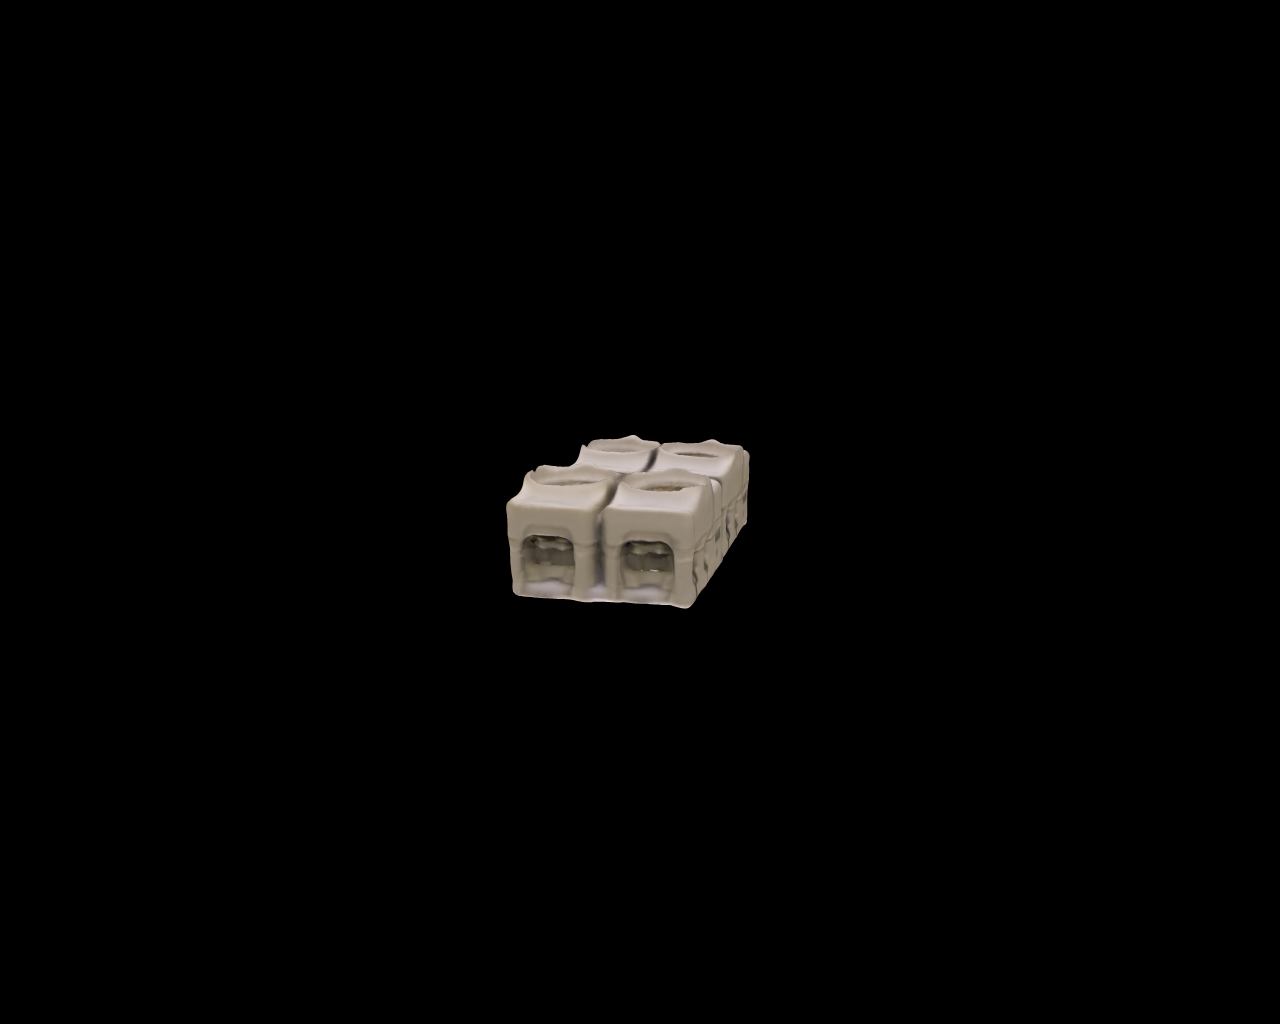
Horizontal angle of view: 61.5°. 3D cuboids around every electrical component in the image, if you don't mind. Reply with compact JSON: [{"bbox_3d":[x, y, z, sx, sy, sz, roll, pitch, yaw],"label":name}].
[{"bbox_3d":[0.001,-0.003,0.650,0.105,0.060,0.186,4,15,15],"label":"electrical component"}]
